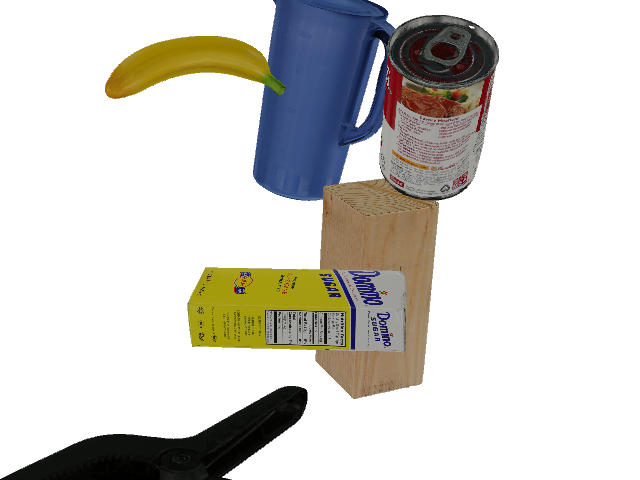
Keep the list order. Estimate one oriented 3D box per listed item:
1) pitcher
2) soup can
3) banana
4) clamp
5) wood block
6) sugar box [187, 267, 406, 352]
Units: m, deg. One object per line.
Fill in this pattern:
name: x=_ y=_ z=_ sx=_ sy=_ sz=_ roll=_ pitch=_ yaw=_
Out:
pitcher: x=0.000 y=-0.172 z=1.275 sx=0.145 sy=0.243 sz=0.149 roll=7 pitch=23 yaw=-14
soup can: x=0.074 y=-0.083 z=0.686 sx=0.068 sy=0.068 sz=0.102 roll=0 pitch=-41 yaw=-1
banana: x=-0.130 y=-0.177 z=1.080 sx=0.197 sy=0.070 sz=0.037 roll=-7 pitch=-39 yaw=-30
clamp: x=-0.074 y=0.129 z=0.584 sx=0.209 sy=0.036 sz=0.165 roll=0 pitch=20 yaw=-14
wood block: x=0.057 y=0.048 z=1.118 sx=0.090 sy=0.206 sz=0.091 roll=-9 pitch=25 yaw=-25
sugar box: x=-0.016 y=0.056 z=0.892 sx=0.176 sy=0.048 sz=0.093 roll=-2 pitch=18 yaw=4
